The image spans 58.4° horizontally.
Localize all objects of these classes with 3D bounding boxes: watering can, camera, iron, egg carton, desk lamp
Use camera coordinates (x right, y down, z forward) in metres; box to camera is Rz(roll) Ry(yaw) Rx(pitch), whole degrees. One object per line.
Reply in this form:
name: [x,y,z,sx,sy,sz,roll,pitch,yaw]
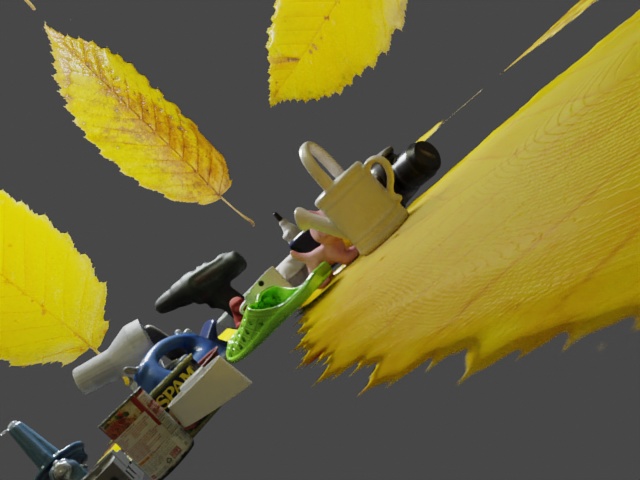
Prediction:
watering can: [0.033,-0.072,0.900,0.173,0.194,0.101,-44,3,4]
camera: [0.137,-0.116,1.015,0.143,0.101,0.136,-46,4,-39]
iron: [-0.284,0.252,1.173,0.118,0.141,0.259,-42,3,27]
egg carton: [-0.070,0.083,1.352,0.107,0.069,0.150,-43,3,16]
desk lamp: [-0.390,0.303,1.194,0.203,0.213,0.118,-45,3,-16]

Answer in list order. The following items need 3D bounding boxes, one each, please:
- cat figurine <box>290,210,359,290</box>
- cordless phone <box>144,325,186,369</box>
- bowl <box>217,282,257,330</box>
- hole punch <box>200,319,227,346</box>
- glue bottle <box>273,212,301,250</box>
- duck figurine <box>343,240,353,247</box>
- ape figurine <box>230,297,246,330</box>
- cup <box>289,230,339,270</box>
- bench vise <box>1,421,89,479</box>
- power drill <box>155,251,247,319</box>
cat figurine: [0.006,0.001,0.987,0.128,0.118,0.067,-43,3,11]
cordless phone: [-0.361,0.282,1.378,0.147,0.185,0.094,-41,4,45]
bowl: [-0.183,0.179,1.488,0.167,0.075,0.167,-44,3,3]
hole punch: [-0.291,0.272,1.494,0.101,0.091,0.108,-46,4,-37]
glue bottle: [-0.061,-0.008,1.498,0.037,0.173,0.078,-41,5,45]
duck figurine: [0.064,-0.041,1.096,0.104,0.086,0.077,-44,3,-9]
ape figurine: [-0.159,0.162,1.234,0.078,0.092,0.076,-45,3,-25]
cup: [0.010,0.004,1.114,0.117,0.095,0.092,-43,3,25]
bench vise: [-0.496,0.409,1.080,0.207,0.220,0.122,-41,4,40]
power drill: [-0.233,0.147,1.313,0.229,0.208,0.075,-44,3,3]
